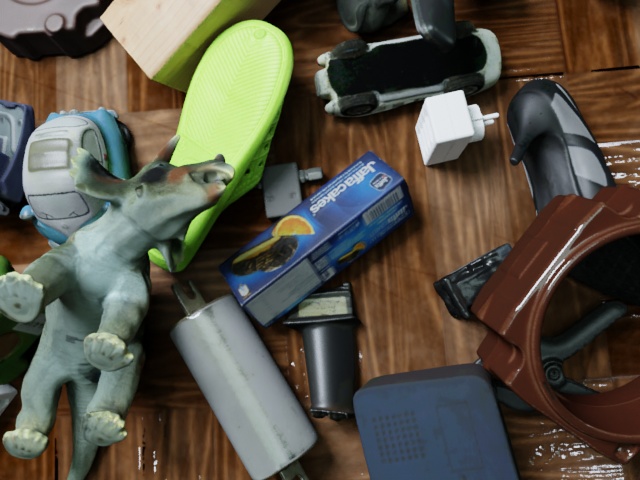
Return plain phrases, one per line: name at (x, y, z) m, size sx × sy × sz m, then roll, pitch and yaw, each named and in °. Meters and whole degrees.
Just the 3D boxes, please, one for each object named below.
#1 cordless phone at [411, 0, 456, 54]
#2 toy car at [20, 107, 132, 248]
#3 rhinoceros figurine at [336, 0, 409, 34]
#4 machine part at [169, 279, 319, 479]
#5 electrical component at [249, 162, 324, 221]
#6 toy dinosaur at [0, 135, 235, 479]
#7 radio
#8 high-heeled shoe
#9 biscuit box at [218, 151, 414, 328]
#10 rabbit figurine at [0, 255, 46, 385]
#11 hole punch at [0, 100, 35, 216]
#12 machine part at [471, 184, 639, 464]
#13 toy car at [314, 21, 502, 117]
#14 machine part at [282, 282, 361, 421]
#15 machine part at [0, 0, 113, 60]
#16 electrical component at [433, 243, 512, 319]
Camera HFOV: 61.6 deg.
cordless phone at (0.139, -0.258, 0.537) m, size 0.089 × 0.146 × 0.184 m, roll -16°, pitch 67°, yaw 44°
toy car at (-0.253, -0.069, 0.559) m, size 0.109 × 0.103 × 0.161 m, roll -3°, pitch 84°, yaw 1°
rhinoceros figurine at (0.031, -0.318, 0.602) m, size 0.112 × 0.073 × 0.190 m, roll -23°, pitch 82°, yaw 5°
machine part at (-0.075, 0.143, 0.533) m, size 0.079 × 0.079 × 0.243 m, roll -33°, pitch 82°, yaw -3°
electrical component at (-0.040, -0.050, 0.586) m, size 0.094 × 0.021 × 0.063 m, roll -7°, pitch 82°, yaw 1°
toy dinosaur at (-0.207, 0.075, 0.508) m, size 0.131 × 0.192 × 0.404 m, roll 23°, pitch 123°, yaw -10°
radio at (0.122, 0.235, 0.498) m, size 0.131 × 0.073 × 0.229 m, roll -17°, pitch 82°, yaw 16°
high-heeled shoe at (0.281, -0.054, 0.566) m, size 0.248 × 0.086 × 0.145 m, roll 47°, pitch 54°, yaw -10°
biscuit box at (-0.001, -0.002, 0.549) m, size 0.203 × 0.059 × 0.063 m, roll -38°, pitch 52°, yaw -5°
rabbit figurine at (-0.368, 0.051, 0.535) m, size 0.170 × 0.159 × 0.121 m, roll 40°, pitch 95°, yaw 22°
hole punch at (-0.366, -0.095, 0.572) m, size 0.142 × 0.092 × 0.115 m, roll 13°, pitch 122°, yaw 19°
machine part at (0.255, 0.071, 0.463) m, size 0.201 × 0.087 × 0.201 m, roll 35°, pitch 96°, yaw -8°
toy car at (0.094, -0.183, 0.584) m, size 0.202 × 0.056 × 0.073 m, roll -9°, pitch 88°, yaw 2°
machine part at (0.007, 0.113, 0.549) m, size 0.084 × 0.039 × 0.139 m, roll -6°, pitch 68°, yaw -7°
machine part at (-0.316, -0.296, 0.617) m, size 0.179 × 0.056 × 0.179 m, roll -1°, pitch 81°, yaw 3°
electrical component at (0.179, 0.034, 0.538) m, size 0.119 × 0.075 × 0.048 m, roll -30°, pitch 82°, yaw 2°
